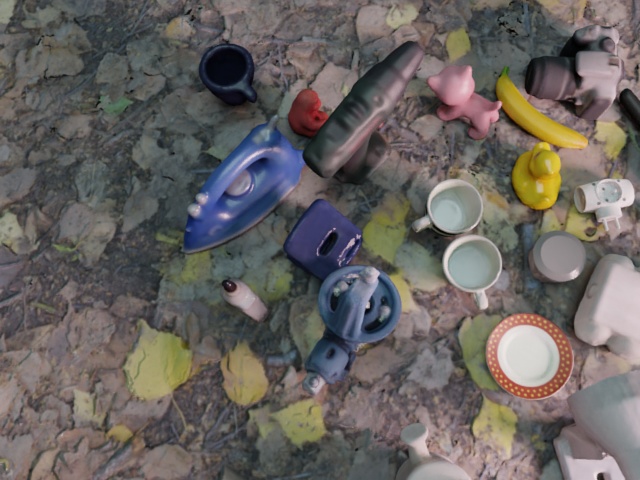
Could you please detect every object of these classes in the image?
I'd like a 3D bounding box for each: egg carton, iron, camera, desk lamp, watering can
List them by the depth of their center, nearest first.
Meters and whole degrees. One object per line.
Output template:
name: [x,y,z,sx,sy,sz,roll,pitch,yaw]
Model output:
desk lamp: [0.393,0.275,0.743,0.118,0.213,0.203,-13,75,0]
watering can: [0.149,0.333,0.750,0.101,0.194,0.172,-41,77,-8]
egg carton: [0.451,0.099,0.862,0.107,0.069,0.150,24,78,9]
iron: [-0.137,-0.087,0.902,0.118,0.141,0.258,41,81,12]
camera: [0.419,-0.287,0.950,0.136,0.101,0.143,6,75,4]

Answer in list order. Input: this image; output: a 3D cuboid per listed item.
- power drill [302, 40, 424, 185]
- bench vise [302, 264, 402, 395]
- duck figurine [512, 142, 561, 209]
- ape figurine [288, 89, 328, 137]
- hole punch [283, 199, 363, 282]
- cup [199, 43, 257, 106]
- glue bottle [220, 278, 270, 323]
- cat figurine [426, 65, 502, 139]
power drill: [0.068,-0.175,0.881,0.075,0.208,0.230,40,80,12]
bench vise: [0.048,0.121,0.797,0.121,0.220,0.207,12,76,6]
duck figurine: [0.354,-0.106,0.913,0.077,0.086,0.104,-3,75,2]
ape figurine: [-0.019,-0.219,0.957,0.076,0.092,0.078,-11,75,0]
hole punch: [0.008,0.003,0.897,0.101,0.091,0.109,33,79,11]
cup: [-0.142,-0.262,0.973,0.092,0.095,0.117,-42,77,-8]
glue bottle: [-0.118,0.081,0.840,0.078,0.173,0.037,35,79,11]
cat figurine: [0.237,-0.237,0.937,0.127,0.118,0.067,31,79,10]
